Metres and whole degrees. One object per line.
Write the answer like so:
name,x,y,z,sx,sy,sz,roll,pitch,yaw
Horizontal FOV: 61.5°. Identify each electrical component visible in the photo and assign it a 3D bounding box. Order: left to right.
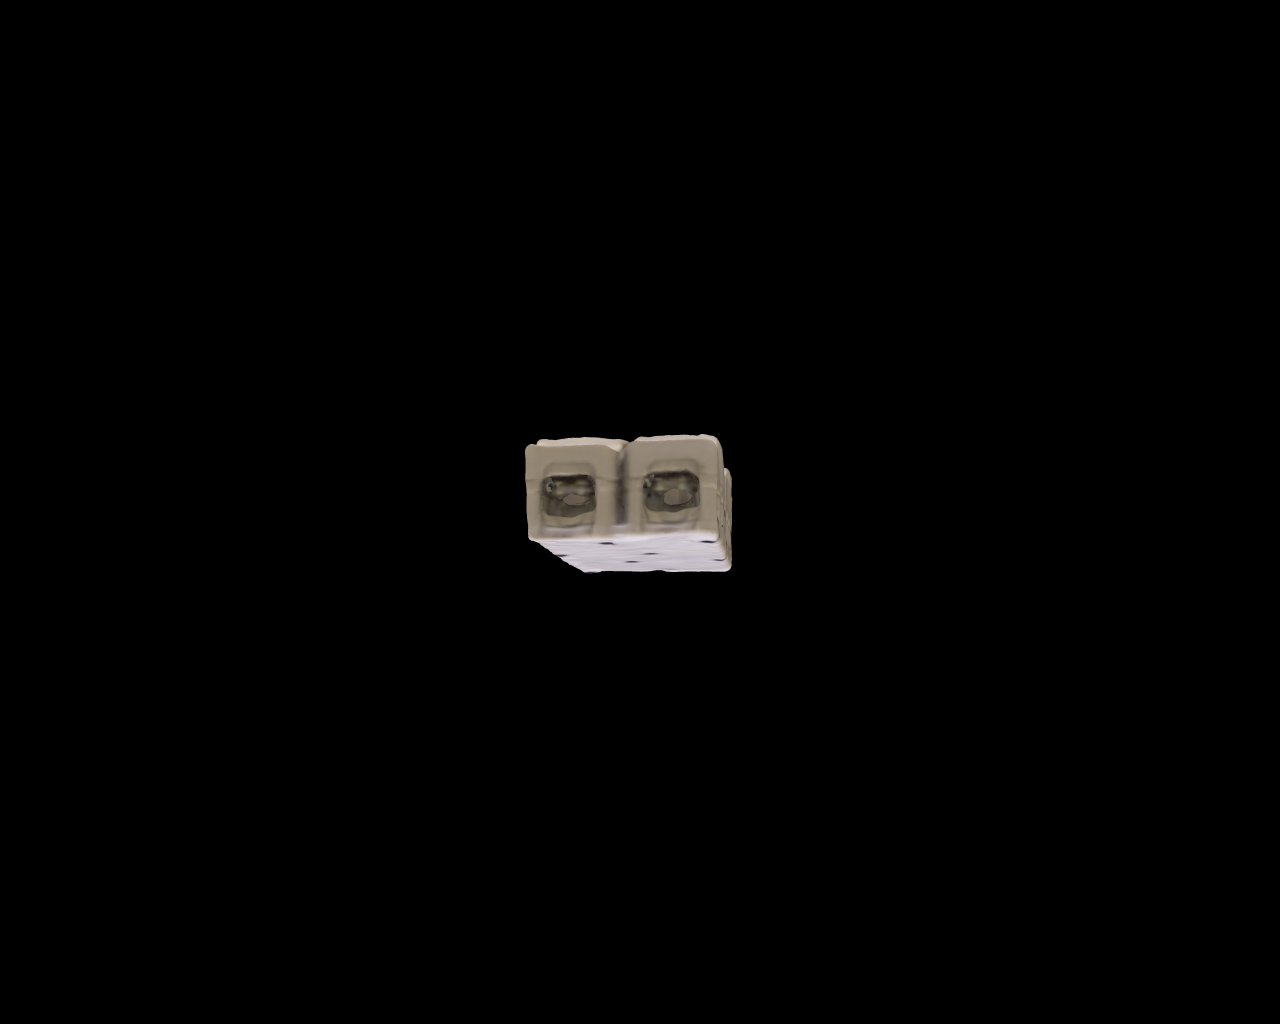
electrical component,0.001,-0.003,0.650,0.105,0.060,0.186,-1,-9,7
